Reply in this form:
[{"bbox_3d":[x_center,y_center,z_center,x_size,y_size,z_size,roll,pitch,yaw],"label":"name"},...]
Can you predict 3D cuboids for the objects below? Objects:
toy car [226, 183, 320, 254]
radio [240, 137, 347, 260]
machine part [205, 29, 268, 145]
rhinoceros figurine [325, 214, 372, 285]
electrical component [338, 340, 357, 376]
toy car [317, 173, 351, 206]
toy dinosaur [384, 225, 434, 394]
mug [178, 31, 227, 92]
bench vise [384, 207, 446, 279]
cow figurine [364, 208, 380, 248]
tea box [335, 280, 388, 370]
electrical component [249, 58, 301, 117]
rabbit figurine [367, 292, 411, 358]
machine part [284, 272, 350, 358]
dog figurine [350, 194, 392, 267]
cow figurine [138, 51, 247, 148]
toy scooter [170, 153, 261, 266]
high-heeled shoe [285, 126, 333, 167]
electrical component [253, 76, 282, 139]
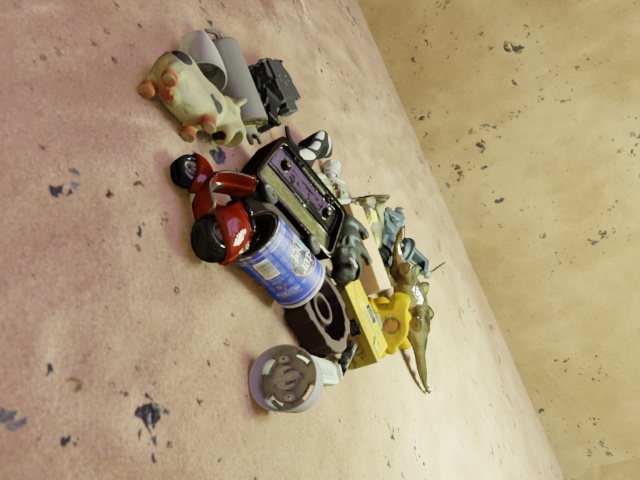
[{"bbox_3d":[-0.081,-0.025,0.947,0.202,0.089,0.053,50,28,-33],"label":"toy car"},{"bbox_3d":[-0.048,-0.075,1.029,0.229,0.073,0.131,50,45,-27],"label":"radio"},{"bbox_3d":[-0.164,-0.294,1.031,0.079,0.079,0.243,-10,77,-67],"label":"machine part"},{"bbox_3d":[0.057,0.018,1.125,0.190,0.073,0.112,-86,152,-46],"label":"rhinoceros figurine"},{"bbox_3d":[0.049,0.231,1.035,0.094,0.021,0.063,105,12,-55],"label":"electrical component"},{"bbox_3d":[0.020,-0.118,1.304,0.201,0.056,0.073,-1,70,-67],"label":"toy car"},{"bbox_3d":[0.243,0.195,1.410,0.198,0.105,0.470,-12,97,-63],"label":"toy dinosaur"},{"bbox_3d":[-0.206,-0.311,0.954,0.109,0.081,0.107,49,23,-60],"label":"mug"},{"bbox_3d":[0.242,0.022,1.562,0.240,0.129,0.224,37,40,-20],"label":"bench vise"},{"bbox_3d":[0.096,0.006,1.334,0.068,0.098,0.167,-2,89,-73],"label":"cow figurine"},{"bbox_3d":[0.072,0.173,1.130,0.169,0.068,0.098,65,22,-2],"label":"tea box"},{"bbox_3d":[-0.101,-0.353,1.256,0.134,0.058,0.115,63,24,-8],"label":"electrical component"},{"bbox_3d":[0.159,0.189,1.257,0.173,0.122,0.162,-107,177,-82],"label":"rabbit figurine"},{"bbox_3d":[-0.008,0.132,1.006,0.179,0.056,0.179,49,27,-36],"label":"machine part"},{"bbox_3d":[0.137,-0.022,1.456,0.172,0.121,0.190,-44,128,-70],"label":"dog figurine"},{"bbox_3d":[-0.195,-0.227,0.888,0.194,0.086,0.127,46,40,-39],"label":"cow figurine"},{"bbox_3d":[-0.140,-0.052,0.818,0.135,0.075,0.184,-9,71,-41],"label":"toy scooter"},{"bbox_3d":[-0.017,-0.180,1.257,0.248,0.086,0.145,9,64,-59],"label":"high-heeled shoe"},{"bbox_3d":[-0.126,-0.276,1.108,0.047,0.075,0.119,37,34,-50],"label":"electrical component"}]
